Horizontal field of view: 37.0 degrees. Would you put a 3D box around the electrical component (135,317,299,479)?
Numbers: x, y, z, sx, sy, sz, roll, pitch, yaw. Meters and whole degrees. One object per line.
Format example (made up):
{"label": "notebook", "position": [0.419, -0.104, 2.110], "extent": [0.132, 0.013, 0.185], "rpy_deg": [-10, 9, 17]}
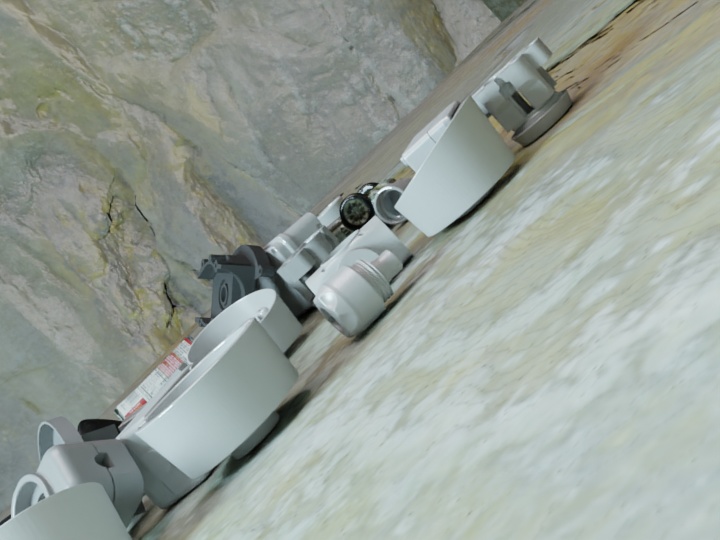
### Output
{"label": "electrical component", "position": [-0.088, 0.090, 0.710], "extent": [0.108, 0.060, 0.108], "rpy_deg": [-43, 6, 6]}

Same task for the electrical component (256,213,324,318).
{"label": "electrical component", "position": [-0.066, 0.001, 1.088], "extent": [0.057, 0.078, 0.113], "rpy_deg": [-44, 5, -31]}

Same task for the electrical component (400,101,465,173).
{"label": "electrical component", "position": [0.082, -0.102, 0.908], "extent": [0.061, 0.061, 0.096], "rpy_deg": [-41, 7, 20]}

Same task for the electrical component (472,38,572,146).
{"label": "electrical component", "position": [0.131, -0.137, 0.857], "extent": [0.078, 0.057, 0.058], "rpy_deg": [-41, 7, 24]}

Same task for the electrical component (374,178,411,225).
{"label": "electrical component", "position": [0.040, -0.071, 1.082], "extent": [0.040, 0.040, 0.046], "rpy_deg": [-40, 1, 29]}

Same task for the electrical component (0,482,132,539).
{"label": "electrical component", "position": [-0.182, 0.183, 0.634], "extent": [0.108, 0.060, 0.108], "rpy_deg": [-37, -16, -13]}

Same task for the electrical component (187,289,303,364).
{"label": "electrical component", "position": [-0.101, 0.063, 0.955], "extent": [0.099, 0.064, 0.099], "rpy_deg": [-43, 6, 6]}

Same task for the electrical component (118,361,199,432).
{"label": "electrical component", "position": [-0.144, 0.118, 0.874], "extent": [0.096, 0.061, 0.061], "rpy_deg": [-43, 6, 7]}

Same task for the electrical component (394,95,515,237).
{"label": "electrical component", "position": [0.067, -0.075, 0.813], "extent": [0.099, 0.064, 0.099], "rpy_deg": [-43, 6, 6]}

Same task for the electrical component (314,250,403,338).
{"label": "electrical component", "position": [0.002, 0.013, 0.737], "extent": [0.062, 0.043, 0.043], "rpy_deg": [-43, 6, -14]}

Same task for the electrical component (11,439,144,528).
{"label": "electrical component", "position": [-0.196, 0.164, 0.730], "extent": [0.059, 0.053, 0.095], "rpy_deg": [2, -54, -45]}

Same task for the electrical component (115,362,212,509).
{"label": "electrical component", "position": [-0.133, 0.119, 0.791], "extent": [0.061, 0.061, 0.096], "rpy_deg": [-40, 7, 30]}

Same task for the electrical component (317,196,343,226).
{"label": "electrical component", "position": [-0.020, -0.051, 1.253], "extent": [0.045, 0.055, 0.045], "rpy_deg": [-43, 6, 6]}

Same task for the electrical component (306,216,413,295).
{"label": "electrical component", "position": [0.000, 0.000, 0.830], "extent": [0.077, 0.044, 0.079], "rpy_deg": [-43, 7, 1]}

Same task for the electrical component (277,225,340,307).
{"label": "electrical component", "position": [-0.035, 0.000, 0.993], "extent": [0.058, 0.057, 0.078], "rpy_deg": [-41, 7, 22]}
